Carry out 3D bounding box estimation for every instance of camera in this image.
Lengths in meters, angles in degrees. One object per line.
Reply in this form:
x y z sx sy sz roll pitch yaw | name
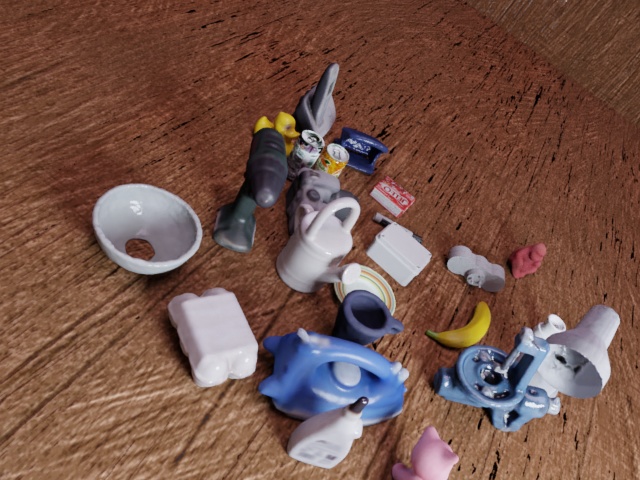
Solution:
0.012 -0.071 1.134 0.137 0.100 0.143 15 44 -21 | camera

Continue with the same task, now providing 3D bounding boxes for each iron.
0.044 0.201 0.864 0.259 0.141 0.118 18 43 -18 | iron

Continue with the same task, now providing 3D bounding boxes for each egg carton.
-0.157 0.141 0.842 0.107 0.069 0.150 -8 56 -39 | egg carton

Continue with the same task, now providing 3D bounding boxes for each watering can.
0.011 0.003 0.990 0.172 0.194 0.101 44 41 10 | watering can

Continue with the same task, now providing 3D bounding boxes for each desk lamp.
0.456 0.217 1.068 0.118 0.213 0.204 44 41 11 | desk lamp

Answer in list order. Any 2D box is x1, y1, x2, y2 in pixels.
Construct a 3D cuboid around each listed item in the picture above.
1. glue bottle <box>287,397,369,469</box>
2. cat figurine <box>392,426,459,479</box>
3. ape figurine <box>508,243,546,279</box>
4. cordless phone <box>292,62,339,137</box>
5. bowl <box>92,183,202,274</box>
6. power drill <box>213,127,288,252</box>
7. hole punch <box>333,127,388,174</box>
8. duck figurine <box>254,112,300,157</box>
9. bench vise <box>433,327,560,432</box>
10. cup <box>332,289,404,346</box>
0.021 0.255 0.773 0.078 0.173 0.037 23 42 -13 | glue bottle
0.151 0.340 0.820 0.067 0.117 0.128 32 41 -3 | cat figurine
0.495 0.042 1.355 0.078 0.092 0.076 21 42 -15 | ape figurine
0.014 -0.335 1.323 0.094 0.185 0.148 32 41 -3 | cordless phone
-0.275 -0.005 0.899 0.168 0.074 0.167 19 43 -18 | bowl
-0.112 -0.079 0.976 0.076 0.208 0.229 19 43 -17 | power drill
0.097 -0.226 1.347 0.109 0.091 0.101 19 43 -18 | hole punch
-0.088 -0.239 1.239 0.104 0.086 0.078 42 41 8 | duck figurine
0.329 0.225 0.971 0.208 0.219 0.121 13 45 -24 | bench vise
0.073 0.149 0.968 0.118 0.095 0.091 20 43 -16 | cup
